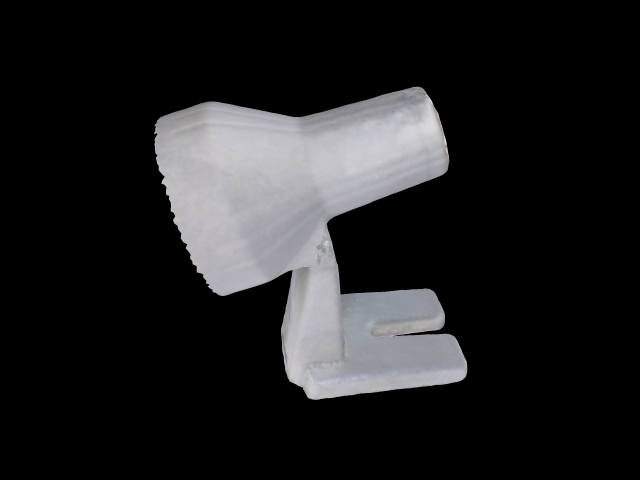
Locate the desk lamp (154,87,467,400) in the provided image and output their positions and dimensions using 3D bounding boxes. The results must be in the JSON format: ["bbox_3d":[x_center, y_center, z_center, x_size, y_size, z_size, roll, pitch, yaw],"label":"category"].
[{"bbox_3d":[0.004,0.001,0.400,0.203,0.214,0.117,-5,35,-7],"label":"desk lamp"}]
